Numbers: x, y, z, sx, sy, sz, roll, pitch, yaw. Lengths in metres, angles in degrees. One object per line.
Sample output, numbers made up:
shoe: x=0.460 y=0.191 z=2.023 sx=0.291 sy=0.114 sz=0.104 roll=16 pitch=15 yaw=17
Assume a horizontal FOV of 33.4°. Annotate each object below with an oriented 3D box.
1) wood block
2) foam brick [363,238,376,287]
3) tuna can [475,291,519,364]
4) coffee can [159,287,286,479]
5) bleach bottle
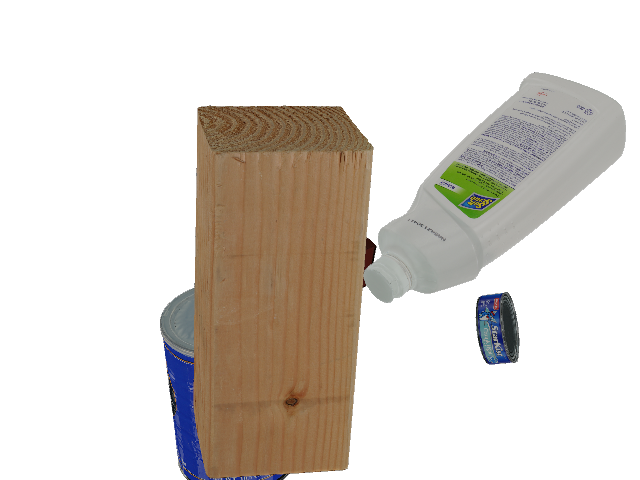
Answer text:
wood block: x=-0.028 y=0.030 z=0.642 sx=0.090 sy=0.206 sz=0.090 roll=-1 pitch=23 yaw=-12
foam brick: x=0.009 y=0.011 z=1.036 sx=0.052 sy=0.051 sz=0.078 roll=-21 pitch=45 yaw=-31
tuna can: x=0.214 y=0.106 z=1.286 sx=0.034 sy=0.086 sz=0.086 roll=-8 pitch=-3 yaw=21
coffee can: x=-0.071 y=0.118 z=0.860 sx=0.103 sy=0.140 sz=0.103 roll=-2 pitch=30 yaw=1
bleach bottle: x=0.123 y=-0.037 z=0.813 sx=0.250 sy=0.068 sz=0.103 roll=-37 pitch=44 yaw=-28
